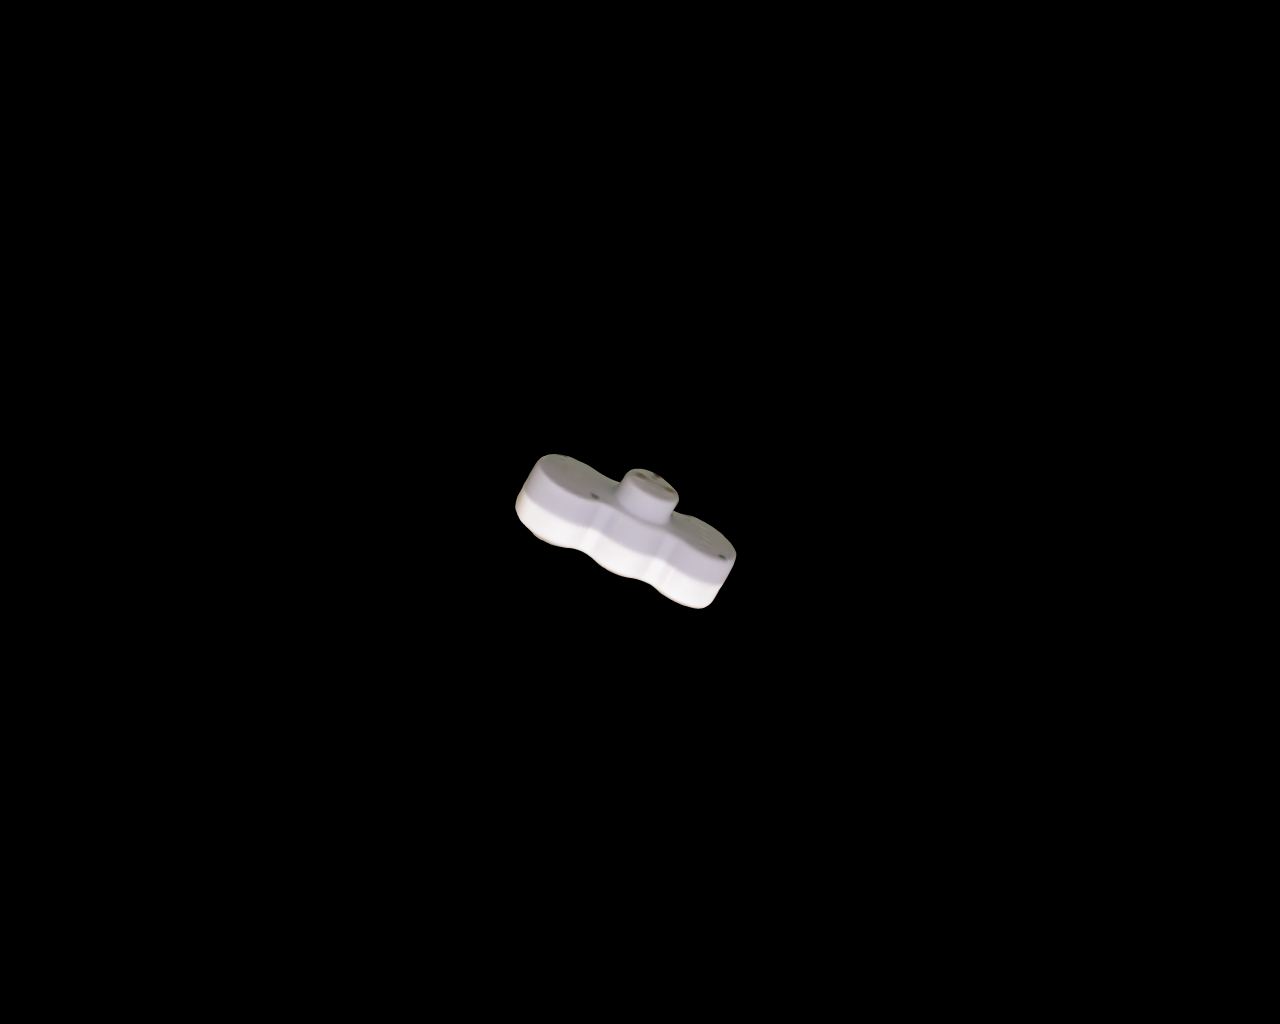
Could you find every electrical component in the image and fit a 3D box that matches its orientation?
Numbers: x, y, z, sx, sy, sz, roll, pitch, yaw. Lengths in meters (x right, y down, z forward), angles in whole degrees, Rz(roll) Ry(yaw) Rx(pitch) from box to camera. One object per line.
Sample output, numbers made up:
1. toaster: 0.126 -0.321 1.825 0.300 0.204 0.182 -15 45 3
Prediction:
1. electrical component: 0.001 -0.003 0.650 0.138 0.073 0.052 26 21 -11
